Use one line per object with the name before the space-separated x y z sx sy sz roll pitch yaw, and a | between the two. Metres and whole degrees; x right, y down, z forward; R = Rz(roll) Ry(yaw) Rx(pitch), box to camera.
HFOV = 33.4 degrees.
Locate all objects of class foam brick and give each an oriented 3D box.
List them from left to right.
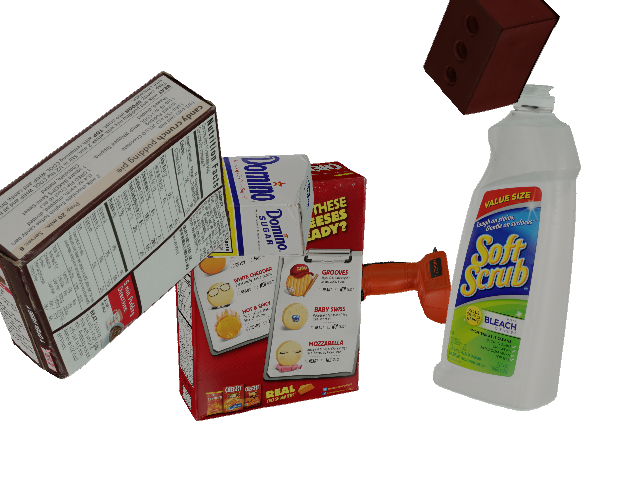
foam brick | 0.112 -0.132 0.714 0.051 0.053 0.078 -18 -33 -29

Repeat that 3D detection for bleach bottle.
bleach bottle | 0.151 0.002 0.850 0.103 0.251 0.067 13 15 41

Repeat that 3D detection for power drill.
power drill | 0.057 0.062 1.241 0.187 0.057 0.184 0 28 4

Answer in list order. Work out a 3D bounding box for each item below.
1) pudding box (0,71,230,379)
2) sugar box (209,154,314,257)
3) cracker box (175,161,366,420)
pudding box | -0.091 -0.006 0.463 0.039 0.090 0.113 32 59 24
sugar box | -0.095 -0.024 0.737 0.176 0.048 0.093 -4 25 5
cracker box | -0.047 0.043 0.972 0.164 0.214 0.072 -7 21 -22
